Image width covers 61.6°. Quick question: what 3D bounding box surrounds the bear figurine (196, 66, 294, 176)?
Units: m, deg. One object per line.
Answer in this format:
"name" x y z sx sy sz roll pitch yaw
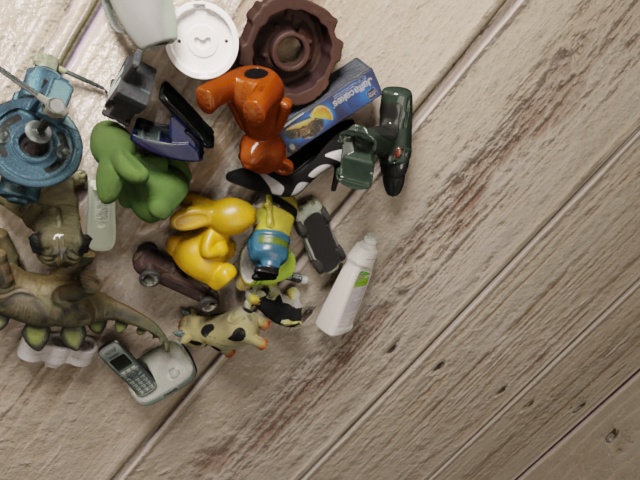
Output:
"bear figurine" -0.110 -0.170 0.859 0.132 0.120 0.195 -55 159 -43

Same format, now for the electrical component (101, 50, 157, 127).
"electrical component" -0.274 -0.229 0.790 0.047 0.075 0.119 23 145 -34

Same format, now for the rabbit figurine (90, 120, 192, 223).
"rabbit figurine" -0.308 -0.107 0.863 0.121 0.159 0.170 -33 117 13

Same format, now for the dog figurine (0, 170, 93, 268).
"dog figurine" -0.432 -0.051 0.801 0.172 0.191 0.121 18 114 -32

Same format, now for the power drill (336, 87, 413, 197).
"power drill" 0.114 -0.159 1.005 0.207 0.086 0.231 -29 132 -45

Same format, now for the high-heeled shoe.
"high-heeled shoe" -0.043 -0.159 0.987 0.249 0.086 0.145 0 114 -25

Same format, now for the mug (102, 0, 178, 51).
"mug" -0.253 -0.317 0.746 0.110 0.081 0.107 -14 106 24

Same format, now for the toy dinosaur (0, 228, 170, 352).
"toy dinosaur" -0.467 0.106 0.964 0.471 0.105 0.198 23 120 -26

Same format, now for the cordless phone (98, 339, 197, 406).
"cordless phone" -0.362 0.250 1.131 0.147 0.089 0.184 -30 127 -2

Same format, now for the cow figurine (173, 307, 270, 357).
"cow figurine" -0.214 0.187 1.116 0.195 0.085 0.127 -17 135 32

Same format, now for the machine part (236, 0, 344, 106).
"machine part" -0.052 -0.311 0.880 0.179 0.056 0.179 -12 127 -16

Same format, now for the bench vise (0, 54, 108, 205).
"bench vise" -0.366 -0.163 0.712 0.128 0.241 0.223 27 69 -31

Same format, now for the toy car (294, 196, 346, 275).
"toy car" -0.002 -0.003 1.132 0.073 0.056 0.201 -32 133 -9

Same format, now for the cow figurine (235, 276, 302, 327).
"cow figurine" -0.109 0.134 1.151 0.167 0.098 0.068 27 121 -37

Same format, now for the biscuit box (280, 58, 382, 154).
"biscuit box" 0.008 -0.239 0.956 0.203 0.063 0.059 -33 132 1

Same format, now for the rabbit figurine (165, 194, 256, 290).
"rabbit figurine" -0.195 -0.020 0.989 0.162 0.122 0.173 38 119 -19

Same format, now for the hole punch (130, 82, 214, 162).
"hole punch" -0.232 -0.172 0.851 0.092 0.142 0.115 -43 117 7

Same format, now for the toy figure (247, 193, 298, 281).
"toy figure" -0.090 -0.012 1.017 0.089 0.180 0.082 18 153 -38

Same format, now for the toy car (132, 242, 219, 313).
"toy car" -0.269 0.072 1.036 0.053 0.089 0.202 -45 129 15
